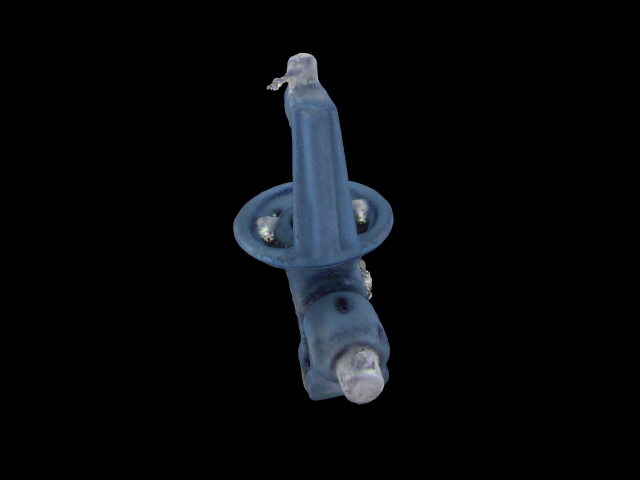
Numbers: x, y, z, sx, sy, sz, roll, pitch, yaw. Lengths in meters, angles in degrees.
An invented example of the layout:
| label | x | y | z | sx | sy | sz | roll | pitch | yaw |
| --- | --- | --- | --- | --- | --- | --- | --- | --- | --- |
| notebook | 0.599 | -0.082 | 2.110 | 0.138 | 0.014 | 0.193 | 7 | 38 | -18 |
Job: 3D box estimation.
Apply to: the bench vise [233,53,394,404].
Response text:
| label | x | y | z | sx | sy | sz | roll | pitch | yaw |
| --- | --- | --- | --- | --- | --- | --- | --- | --- | --- |
| bench vise | 0.014 | -0.003 | 0.404 | 0.122 | 0.220 | 0.207 | -25 | 54 | -20 |
